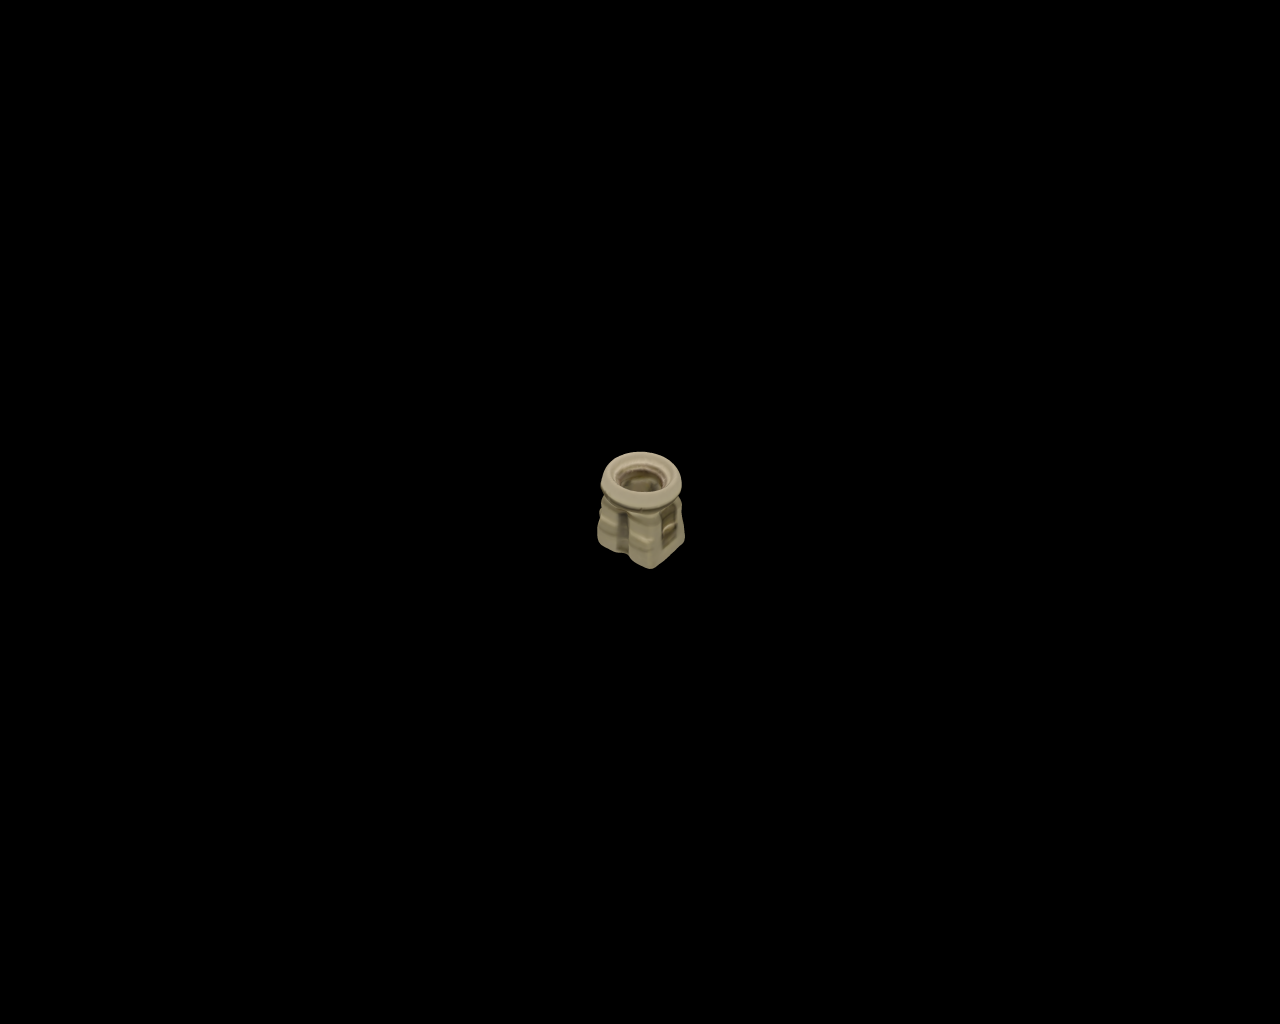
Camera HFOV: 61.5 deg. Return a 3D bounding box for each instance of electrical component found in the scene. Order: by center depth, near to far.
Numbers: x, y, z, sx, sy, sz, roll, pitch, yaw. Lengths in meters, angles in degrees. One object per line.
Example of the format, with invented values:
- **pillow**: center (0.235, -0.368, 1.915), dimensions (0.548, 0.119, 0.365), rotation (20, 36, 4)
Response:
- **electrical component**: center (0.001, -0.003, 0.650), dimensions (0.066, 0.055, 0.048), rotation (26, 46, 28)
